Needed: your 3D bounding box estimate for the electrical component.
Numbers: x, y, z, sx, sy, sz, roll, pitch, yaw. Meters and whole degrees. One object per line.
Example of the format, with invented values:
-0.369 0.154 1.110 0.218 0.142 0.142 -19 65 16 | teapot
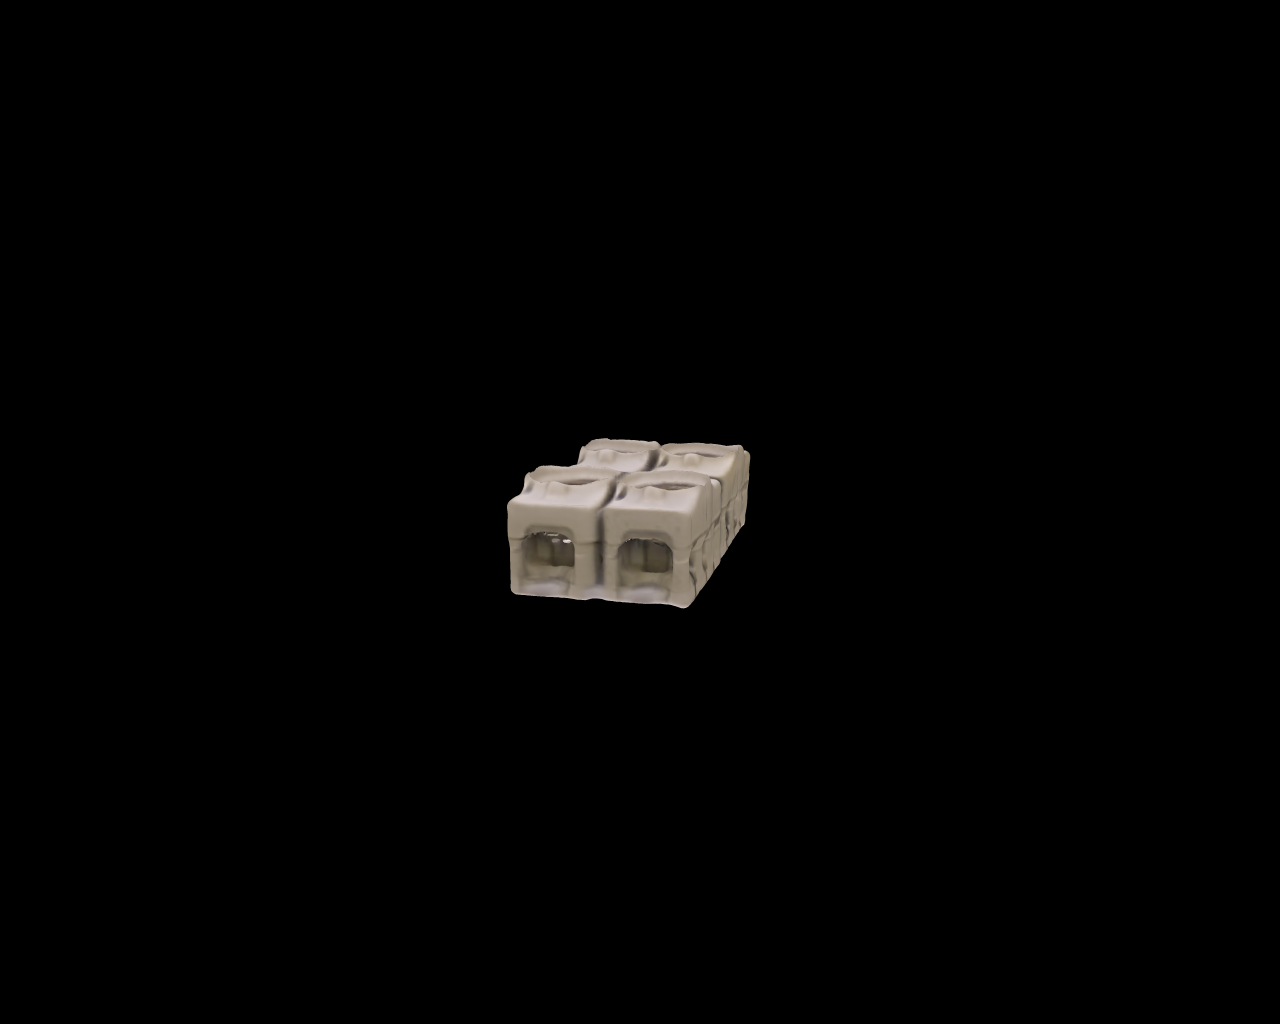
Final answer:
0.001 -0.003 0.650 0.105 0.060 0.186 4 15 15 | electrical component
